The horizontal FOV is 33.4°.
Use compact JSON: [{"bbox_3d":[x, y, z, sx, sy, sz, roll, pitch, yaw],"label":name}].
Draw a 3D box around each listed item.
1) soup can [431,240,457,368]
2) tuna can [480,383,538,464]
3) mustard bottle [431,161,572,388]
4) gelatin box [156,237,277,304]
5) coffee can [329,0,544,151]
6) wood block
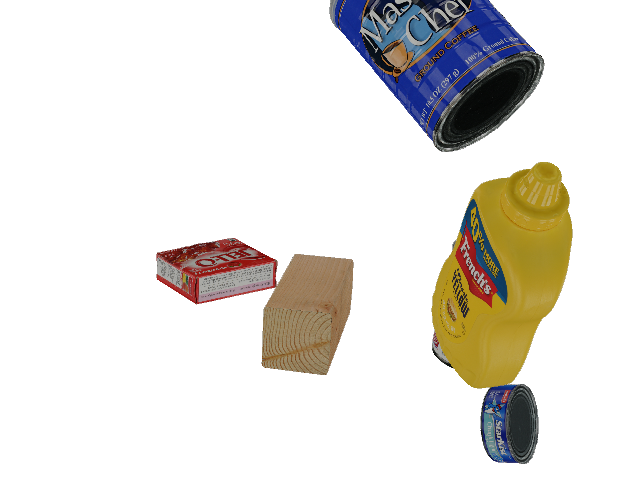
[{"bbox_3d":[0.139,0.057,0.931,0.068,0.102,0.068,8,23,-4],"label":"soup can"},{"bbox_3d":[0.206,0.199,1.162,0.034,0.086,0.086,-5,-3,33],"label":"tuna can"},{"bbox_3d":[0.124,0.015,0.715,0.058,0.096,0.192,-5,-35,-13],"label":"mustard bottle"},{"bbox_3d":[-0.095,0.026,0.982,0.089,0.030,0.073,-12,24,-35],"label":"gelatin box"},{"bbox_3d":[0.087,-0.153,0.819,0.102,0.140,0.103,-31,-22,-14],"label":"coffee can"},{"bbox_3d":[-0.014,0.097,1.473,0.091,0.090,0.206,6,20,8],"label":"wood block"}]
